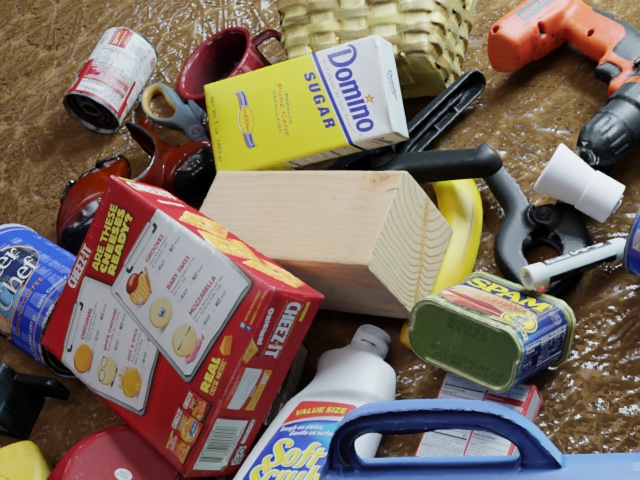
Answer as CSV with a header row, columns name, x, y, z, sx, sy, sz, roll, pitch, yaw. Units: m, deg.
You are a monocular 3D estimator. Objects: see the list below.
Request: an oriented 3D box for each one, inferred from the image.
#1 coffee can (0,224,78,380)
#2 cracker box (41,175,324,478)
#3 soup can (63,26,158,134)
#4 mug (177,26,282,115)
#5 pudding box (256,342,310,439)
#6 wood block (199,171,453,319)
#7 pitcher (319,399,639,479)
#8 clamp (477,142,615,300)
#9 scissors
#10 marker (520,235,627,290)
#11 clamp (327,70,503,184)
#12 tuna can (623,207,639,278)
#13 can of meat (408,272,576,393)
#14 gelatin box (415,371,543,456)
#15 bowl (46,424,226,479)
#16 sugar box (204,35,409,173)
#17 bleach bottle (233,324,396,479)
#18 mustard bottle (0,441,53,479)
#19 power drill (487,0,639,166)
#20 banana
name,x,y,z,sx,sy,sz,roll,pitch,yaw
coffee can,-0.260,0.056,1.002,0.140,0.102,0.102,25,69,36
cracker box,-0.118,0.066,0.868,0.214,0.072,0.164,32,101,38
soup can,-0.230,-0.178,1.180,0.069,0.068,0.102,8,60,29
mug,-0.074,-0.162,1.075,0.117,0.081,0.093,-42,39,6
pudding box,-0.075,0.120,0.914,0.114,0.039,0.090,1,60,28
wood block,-0.006,0.001,0.908,0.207,0.090,0.090,3,59,39
pitcher,0.120,0.193,0.706,0.243,0.149,0.145,-8,54,15
clamp,0.177,-0.018,0.896,0.120,0.039,0.171,5,56,23
scissors,-0.118,-0.128,1.127,0.096,0.016,0.202,-44,51,-10
marker,0.214,0.014,0.842,0.121,0.020,0.020,-16,46,-19
clamp,0.069,-0.065,0.957,0.210,0.036,0.164,-29,28,13
tuna can,0.270,-0.006,0.817,0.034,0.086,0.086,29,72,35
can of meat,0.129,0.070,0.817,0.102,0.057,0.083,21,24,34
gelatin box,0.120,0.145,0.812,0.073,0.030,0.089,9,60,31
bowl,-0.154,0.202,0.847,0.162,0.055,0.162,-1,45,1
sugar box,-0.015,-0.116,0.965,0.176,0.048,0.093,-14,81,24
bleach bottle,-0.014,0.175,0.832,0.103,0.068,0.250,11,59,31
mustard bottle,-0.245,0.263,0.875,0.096,0.058,0.192,-31,50,-6
power drill,0.240,-0.151,0.940,0.184,0.057,0.188,-37,50,-21
banana,0.108,0.003,0.920,0.070,0.037,0.197,-29,39,41
